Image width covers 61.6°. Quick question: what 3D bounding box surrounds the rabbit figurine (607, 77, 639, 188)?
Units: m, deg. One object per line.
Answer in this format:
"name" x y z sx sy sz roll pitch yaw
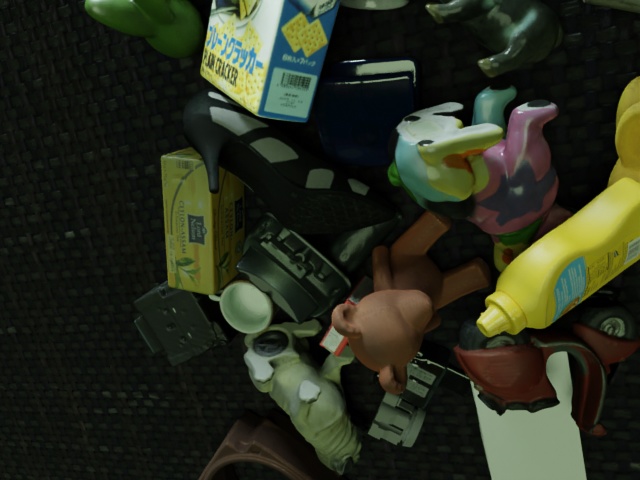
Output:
"rabbit figurine" 0.343 -0.076 0.497 0.162 0.122 0.173 40 135 -6

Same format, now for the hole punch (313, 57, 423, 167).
"hole punch" 0.054 -0.134 0.584 0.142 0.092 0.115 -1 112 15

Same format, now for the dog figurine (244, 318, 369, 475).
"dog figurine" -0.023 0.217 0.734 0.173 0.121 0.190 32 140 42

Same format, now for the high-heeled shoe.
"high-heeled shoe" -0.033 -0.091 0.611 0.249 0.145 0.086 10 143 -24

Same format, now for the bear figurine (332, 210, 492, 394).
"bear figurine" 0.099 0.059 0.575 0.132 0.196 0.120 -38 91 24

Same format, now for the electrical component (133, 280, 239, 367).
"electrical component" -0.196 0.112 0.766 0.134 0.058 0.114 -27 97 24

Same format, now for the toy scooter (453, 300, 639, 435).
"toy scooter" 0.234 0.139 0.551 0.184 0.075 0.135 -8 94 6

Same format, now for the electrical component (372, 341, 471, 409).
"electrical component" 0.135 0.172 0.685 0.119 0.048 0.074 29 115 8

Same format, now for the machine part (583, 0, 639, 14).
"machine part" 0.328 -0.229 0.465 0.243 0.079 0.079 18 113 13

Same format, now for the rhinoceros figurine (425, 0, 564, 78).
"rhinoceros figurine" 0.157 -0.247 0.517 0.112 0.073 0.190 -34 96 26

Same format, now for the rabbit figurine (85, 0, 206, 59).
"rabbit figurine" -0.186 -0.280 0.589 0.121 0.159 0.170 -29 113 15

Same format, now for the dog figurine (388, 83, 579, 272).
"dog figurine" 0.174 -0.032 0.547 0.192 0.109 0.219 -21 118 -8

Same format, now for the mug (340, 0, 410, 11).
"mug" 0.043 -0.295 0.540 0.110 0.081 0.107 12 101 25

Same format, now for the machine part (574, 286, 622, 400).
"machine part" 0.312 0.121 0.601 0.039 0.084 0.138 5 99 46

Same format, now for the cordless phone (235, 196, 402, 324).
"cordless phone" -0.002 -0.003 0.663 0.146 0.089 0.184 41 104 2

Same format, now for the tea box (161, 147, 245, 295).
"tea box" -0.143 -0.029 0.677 0.068 0.098 0.169 7 112 16

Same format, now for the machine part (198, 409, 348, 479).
"machine part" -0.073 0.372 0.802 0.201 0.087 0.201 35 116 5
